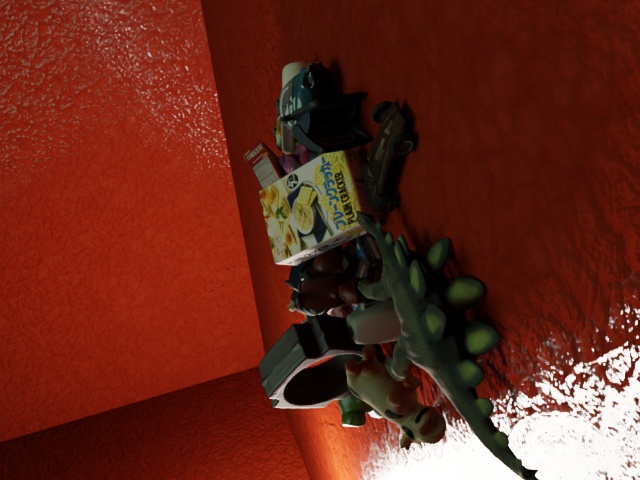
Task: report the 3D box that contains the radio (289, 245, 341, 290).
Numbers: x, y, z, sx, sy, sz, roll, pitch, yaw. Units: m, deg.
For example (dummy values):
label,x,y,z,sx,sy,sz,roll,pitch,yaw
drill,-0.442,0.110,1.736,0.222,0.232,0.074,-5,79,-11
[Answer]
label,x,y,z,sx,sy,sz,roll,pitch,yaw
radio,-0.002,-0.003,1.135,0.131,0.073,0.229,177,106,-77

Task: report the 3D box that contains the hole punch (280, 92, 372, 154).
label,x,y,z,sx,sy,sz,roll,pitch,yaw
hole punch,0.018,-0.199,0.942,0.116,0.142,0.092,6,114,63

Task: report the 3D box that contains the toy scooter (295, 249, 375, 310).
label,x,y,z,sx,sy,sz,roll,pitch,yaw
toy scooter,0.011,0.075,0.955,0.184,0.135,0.075,-130,29,-65

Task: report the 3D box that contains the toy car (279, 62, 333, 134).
label,x,y,z,sx,sy,sz,roll,pitch,yaw
toy car,-0.030,-0.260,1.047,0.109,0.103,0.161,-47,-45,-59

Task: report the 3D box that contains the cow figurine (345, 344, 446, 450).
label,x,y,z,sx,sy,sz,roll,pitch,yaw
cow figurine,0.132,0.286,0.944,0.195,0.085,0.127,32,144,28

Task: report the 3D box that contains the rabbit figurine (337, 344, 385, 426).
label,x,y,z,sx,sy,sz,roll,pitch,yaw
rabbit figurine,0.115,0.298,1.129,0.170,0.121,0.159,-44,52,53

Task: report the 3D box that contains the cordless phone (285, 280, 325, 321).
label,x,y,z,sx,sy,sz,roll,pitch,yaw
cordless phone,-0.008,0.172,1.266,0.147,0.089,0.184,0,102,64

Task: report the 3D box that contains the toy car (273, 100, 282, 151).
label,x,y,z,sx,sy,sz,roll,pitch,yaw
toy car,-0.070,-0.284,1.307,0.201,0.073,0.056,110,148,-66

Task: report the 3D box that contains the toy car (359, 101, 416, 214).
label,x,y,z,sx,sy,sz,roll,pitch,yaw
toy car,0.099,-0.125,0.844,0.202,0.053,0.089,96,160,-56

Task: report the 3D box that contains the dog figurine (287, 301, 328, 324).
label,x,y,z,sx,sy,sz,roll,pitch,yaw
dog figurine,0.002,0.194,1.401,0.172,0.121,0.191,68,166,-14

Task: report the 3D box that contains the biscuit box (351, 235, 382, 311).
label,x,y,z,sx,sy,sz,roll,pitch,yaw
biscuit box,0.097,0.076,1.023,0.202,0.059,0.063,93,159,-50

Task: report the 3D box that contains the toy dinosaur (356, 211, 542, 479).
label,x,y,z,sx,sy,sz,roll,pitch,yaw
toy dinosaur,0.159,0.126,0.748,0.198,0.105,0.472,102,147,-53

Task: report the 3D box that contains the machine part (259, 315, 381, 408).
label,x,y,z,sx,sy,sz,roll,pitch,yaw
machine part,-0.001,0.236,1.040,0.201,0.201,0.087,-50,44,29

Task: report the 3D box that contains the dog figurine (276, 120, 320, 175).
label,x,y,z,sx,sy,sz,roll,pitch,yaw
dog figurine,-0.048,-0.207,1.227,0.219,0.108,0.191,-142,36,-73

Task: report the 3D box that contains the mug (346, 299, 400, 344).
label,x,y,z,sx,sy,sz,roll,pitch,yaw
mug,0.102,0.138,0.965,0.081,0.107,0.109,-148,44,-69
